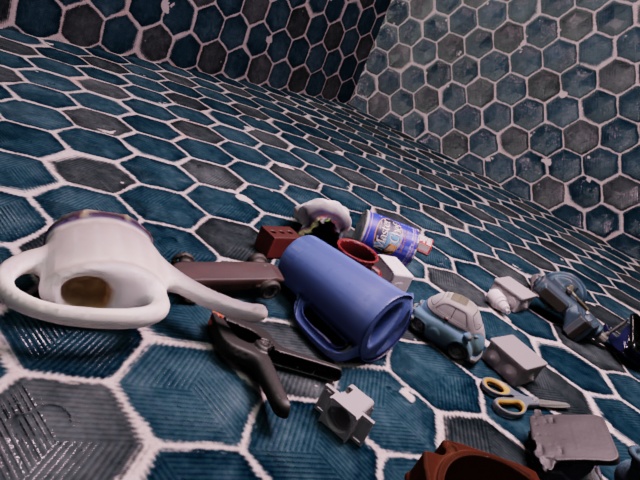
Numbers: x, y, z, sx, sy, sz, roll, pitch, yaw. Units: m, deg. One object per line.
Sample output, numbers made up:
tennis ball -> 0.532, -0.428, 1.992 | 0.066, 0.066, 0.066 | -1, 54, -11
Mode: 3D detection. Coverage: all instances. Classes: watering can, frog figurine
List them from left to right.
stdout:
watering can -> -0.261, 0.052, 0.733 | 0.347, 0.102, 0.228 | 8, 26, -31
frog figurine -> 0.004, -0.062, 1.241 | 0.137, 0.120, 0.163 | 1, 36, -5
